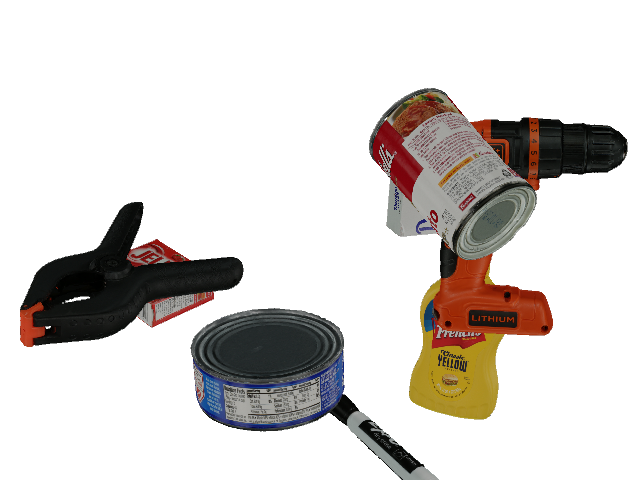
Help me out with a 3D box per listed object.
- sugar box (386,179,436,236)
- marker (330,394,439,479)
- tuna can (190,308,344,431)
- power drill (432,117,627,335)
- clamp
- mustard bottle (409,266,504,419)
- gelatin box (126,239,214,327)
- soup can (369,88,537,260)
[{"bbox_3d":[0.171,-0.059,1.303,0.176,0.093,0.048,-7,24,-21],"label":"sugar box"},{"bbox_3d":[0.045,0.153,0.811,0.020,0.020,0.121,0,25,-39],"label":"marker"},{"bbox_3d":[-0.029,0.072,0.600,0.086,0.034,0.086,-2,22,1],"label":"tuna can"},{"bbox_3d":[0.168,-0.014,0.927,0.184,0.188,0.057,2,13,11],"label":"power drill"},{"bbox_3d":[-0.155,0.023,0.784,0.171,0.039,0.120,-21,38,-40],"label":"clamp"},{"bbox_3d":[0.156,0.096,1.175,0.096,0.192,0.058,12,15,21],"label":"mustard bottle"},{"bbox_3d":[-0.152,0.037,0.980,0.073,0.030,0.089,-24,40,-39],"label":"gelatin box"},{"bbox_3d":[0.088,-0.045,0.716,0.068,0.069,0.102,0,43,-45],"label":"soup can"}]
